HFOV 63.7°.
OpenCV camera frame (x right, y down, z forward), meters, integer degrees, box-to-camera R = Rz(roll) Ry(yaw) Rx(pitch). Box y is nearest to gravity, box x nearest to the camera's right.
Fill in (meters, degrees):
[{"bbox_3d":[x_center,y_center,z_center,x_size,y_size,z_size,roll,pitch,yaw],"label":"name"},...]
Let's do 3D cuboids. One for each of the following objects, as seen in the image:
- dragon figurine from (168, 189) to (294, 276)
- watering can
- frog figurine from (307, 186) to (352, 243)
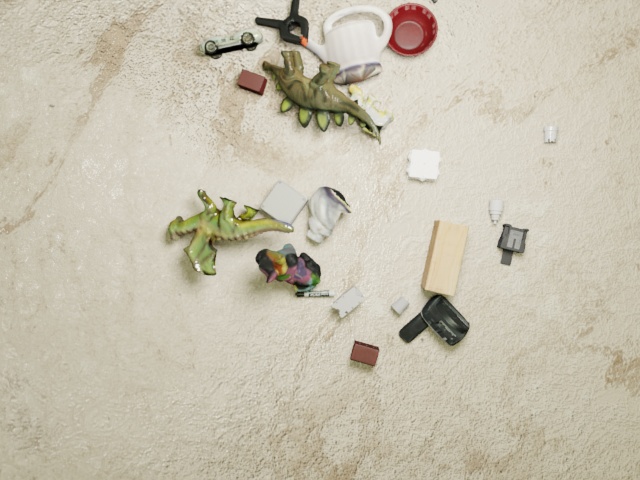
[{"bbox_3d":[-0.293,-0.007,1.534,0.413,0.121,0.243,23,87,25],"label":"dragon figurine"},{"bbox_3d":[0.055,-0.578,1.563,0.346,0.104,0.224,-10,90,18],"label":"watering can"},{"bbox_3d":[0.005,-0.078,1.548,0.158,0.121,0.140,-44,54,12],"label":"frog figurine"}]
